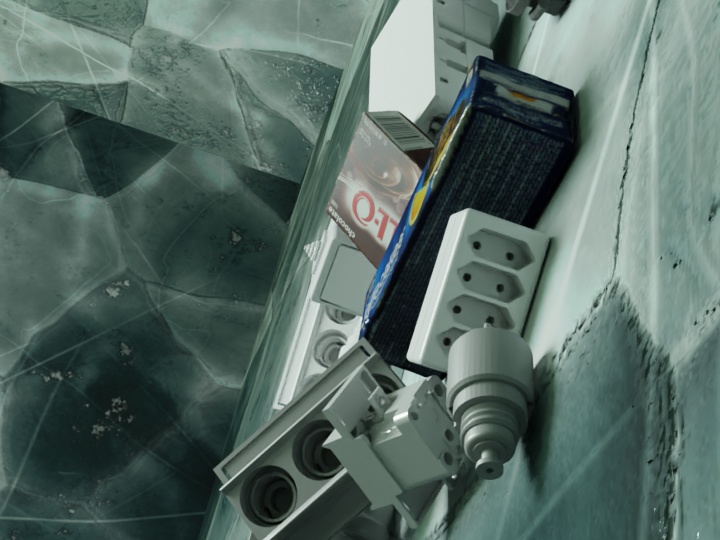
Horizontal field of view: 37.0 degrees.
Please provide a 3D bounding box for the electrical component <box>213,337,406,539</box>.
[{"bbox_3d":[-0.015,0.112,0.650,0.121,0.078,0.063,-41,-22,0],"label":"electrical component"}]

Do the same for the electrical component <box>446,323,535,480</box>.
[{"bbox_3d":[0.059,0.061,0.488,0.078,0.040,0.040,-81,11,-50],"label":"electrical component"}]

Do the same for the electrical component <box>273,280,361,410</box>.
[{"bbox_3d":[-0.020,0.077,0.961,0.063,0.079,0.121,62,-138,-69],"label":"electrical component"}]

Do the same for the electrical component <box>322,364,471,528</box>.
[{"bbox_3d":[0.023,0.089,0.567,0.064,0.081,0.042,-29,13,38],"label":"electrical component"}]

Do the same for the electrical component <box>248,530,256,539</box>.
[{"bbox_3d":[-0.059,0.232,0.888,0.108,0.060,0.108,-162,90,-83],"label":"electrical component"}]

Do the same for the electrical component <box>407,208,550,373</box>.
[{"bbox_3d":[0.059,0.016,0.581,0.076,0.047,0.083,165,123,-82],"label":"electrical component"}]

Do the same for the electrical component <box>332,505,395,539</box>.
[{"bbox_3d":[0.003,0.157,0.691,0.040,0.040,0.046,117,175,-52],"label":"electrical component"}]

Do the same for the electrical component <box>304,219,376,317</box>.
[{"bbox_3d":[0.000,0.000,0.875,0.061,0.096,0.061,-88,17,-66],"label":"electrical component"}]

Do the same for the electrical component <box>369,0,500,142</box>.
[{"bbox_3d":[0.057,-0.145,0.833,0.105,0.060,0.186,-54,24,42],"label":"electrical component"}]

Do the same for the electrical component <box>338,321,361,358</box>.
[{"bbox_3d":[0.003,0.071,0.900,0.040,0.040,0.078,122,165,-62],"label":"electrical component"}]
